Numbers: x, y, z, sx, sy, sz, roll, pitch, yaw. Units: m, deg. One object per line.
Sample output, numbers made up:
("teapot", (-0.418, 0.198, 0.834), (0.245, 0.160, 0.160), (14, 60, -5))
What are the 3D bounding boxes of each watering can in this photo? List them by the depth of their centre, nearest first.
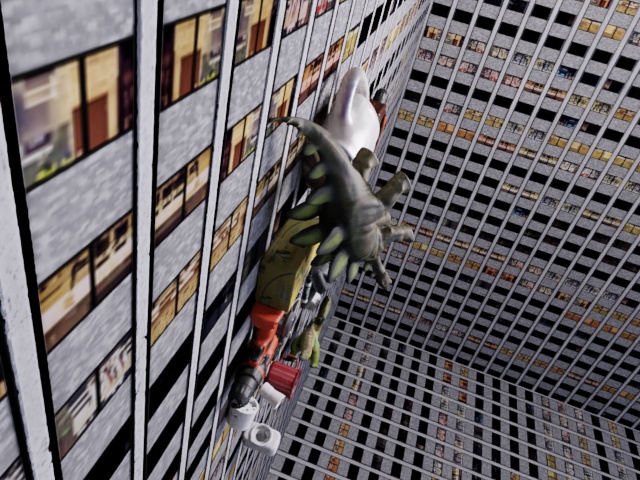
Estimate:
("watering can", (0.052, -0.161, 0.994), (0.339, 0.104, 0.229), (84, 26, -55))

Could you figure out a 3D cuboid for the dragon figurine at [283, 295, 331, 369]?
("dragon figurine", (-0.023, 0.291, 1.672), (0.404, 0.122, 0.246), (108, 1, -72))
